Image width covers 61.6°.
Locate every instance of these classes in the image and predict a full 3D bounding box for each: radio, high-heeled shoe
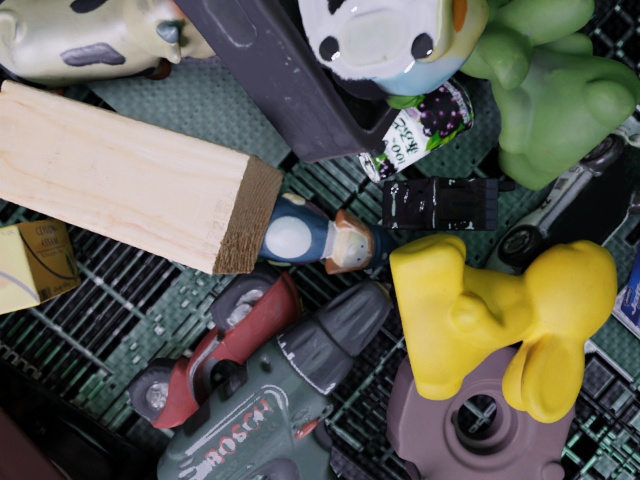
[{"bbox_3d":[-0.020,-0.175,0.399,0.229,0.073,0.131,49,54,-30],"label":"radio"},{"bbox_3d":[-0.201,0.168,0.457,0.249,0.086,0.145,4,112,13],"label":"high-heeled shoe"}]

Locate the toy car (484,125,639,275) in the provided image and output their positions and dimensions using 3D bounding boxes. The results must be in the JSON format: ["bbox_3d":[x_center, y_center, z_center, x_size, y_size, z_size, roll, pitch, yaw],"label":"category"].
[{"bbox_3d":[0.238,-0.018,0.502,0.073,0.056,0.201,42,87,-12],"label":"toy car"}]

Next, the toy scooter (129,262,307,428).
[{"bbox_3d":[-0.066,0.118,0.482,0.135,0.075,0.184,43,93,-6],"label":"toy scooter"}]

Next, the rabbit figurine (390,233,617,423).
[{"bbox_3d":[0.150,0.057,0.423,0.173,0.122,0.162,-15,77,4],"label":"rabbit figurine"}]

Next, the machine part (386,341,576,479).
[{"bbox_3d":[0.151,0.167,0.510,0.179,0.056,0.179,0,93,-3],"label":"machine part"}]

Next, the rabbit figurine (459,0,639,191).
[{"bbox_3d":[0.168,-0.139,0.454,0.170,0.159,0.121,44,100,9],"label":"rabbit figurine"}]

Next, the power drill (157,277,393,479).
[{"bbox_3d":[0.007,0.168,0.430,0.232,0.086,0.207,-35,111,-1],"label":"power drill"}]

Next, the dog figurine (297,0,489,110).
[{"bbox_3d":[0.088,-0.194,0.387,0.219,0.109,0.191,-17,99,-48],"label":"dog figurine"}]

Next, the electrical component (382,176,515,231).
[{"bbox_3d":[0.122,-0.032,0.482,0.119,0.075,0.047,0,92,-33],"label":"electrical component"}]

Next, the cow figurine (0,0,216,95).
[{"bbox_3d":[-0.163,-0.169,0.427,0.195,0.127,0.085,-8,98,-1],"label":"cow figurine"}]

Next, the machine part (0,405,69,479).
[{"bbox_3d":[-0.297,0.213,0.420,0.201,0.087,0.201,-35,98,32],"label":"machine part"}]

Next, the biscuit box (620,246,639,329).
[{"bbox_3d":[0.337,-0.013,0.485,0.059,0.063,0.202,12,103,13],"label":"biscuit box"}]

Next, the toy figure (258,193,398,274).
[{"bbox_3d":[-0.001,-0.001,0.488,0.154,0.058,0.064,12,132,-6],"label":"toy figure"}]

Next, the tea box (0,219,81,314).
[{"bbox_3d":[-0.305,0.034,0.447,0.170,0.098,0.068,-13,96,-5],"label":"tea box"}]
